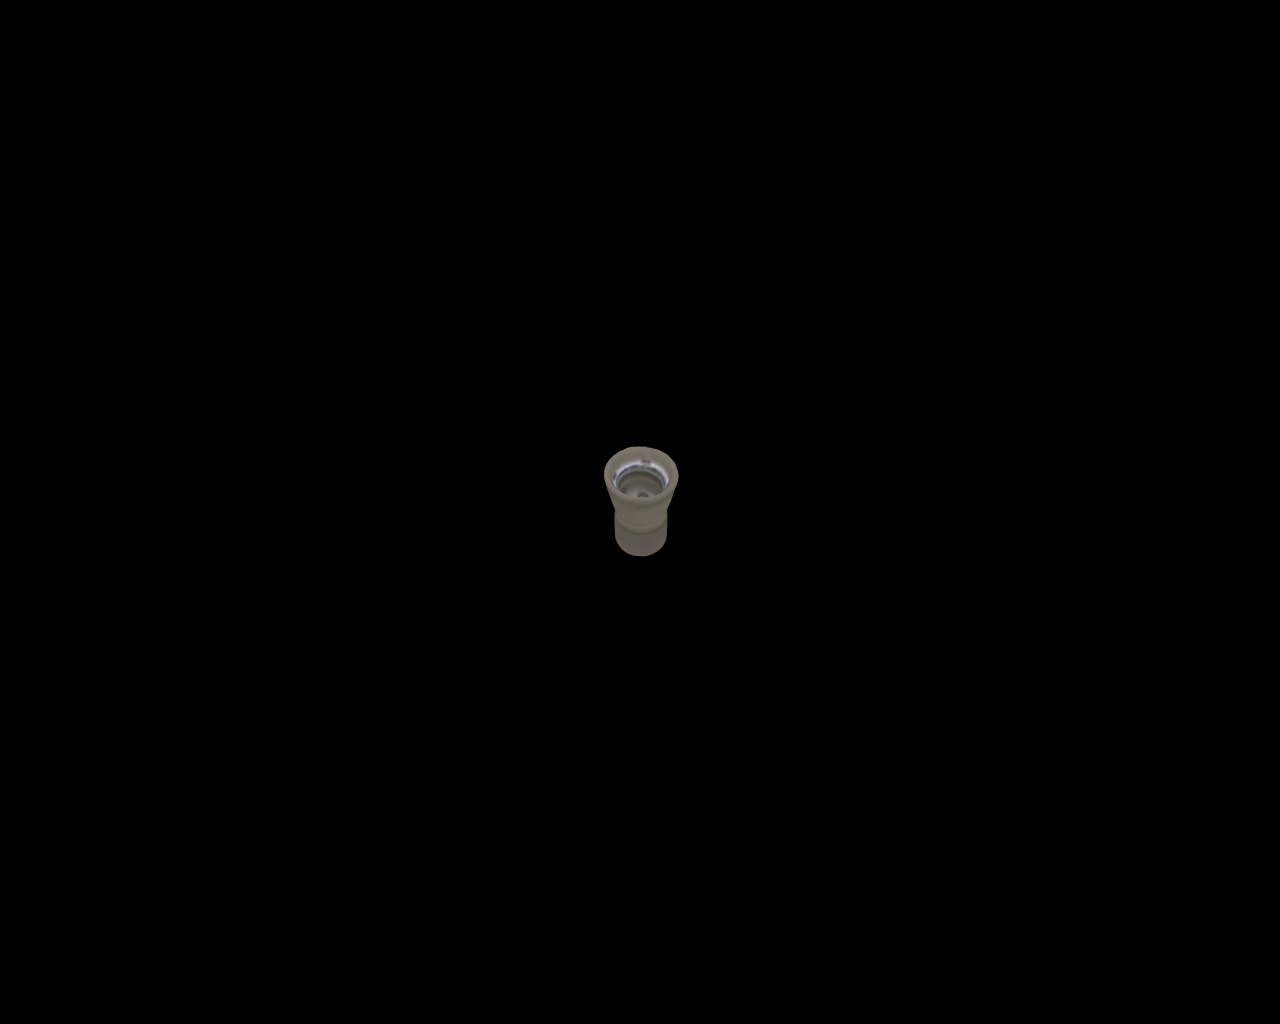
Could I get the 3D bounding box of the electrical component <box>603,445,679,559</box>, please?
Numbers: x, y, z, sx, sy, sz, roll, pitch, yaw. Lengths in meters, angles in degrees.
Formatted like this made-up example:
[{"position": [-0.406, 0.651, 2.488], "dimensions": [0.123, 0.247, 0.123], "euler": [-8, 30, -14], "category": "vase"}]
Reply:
[{"position": [0.001, -0.003, 0.650], "dimensions": [0.044, 0.044, 0.065], "euler": [0, -40, 0], "category": "electrical component"}]
